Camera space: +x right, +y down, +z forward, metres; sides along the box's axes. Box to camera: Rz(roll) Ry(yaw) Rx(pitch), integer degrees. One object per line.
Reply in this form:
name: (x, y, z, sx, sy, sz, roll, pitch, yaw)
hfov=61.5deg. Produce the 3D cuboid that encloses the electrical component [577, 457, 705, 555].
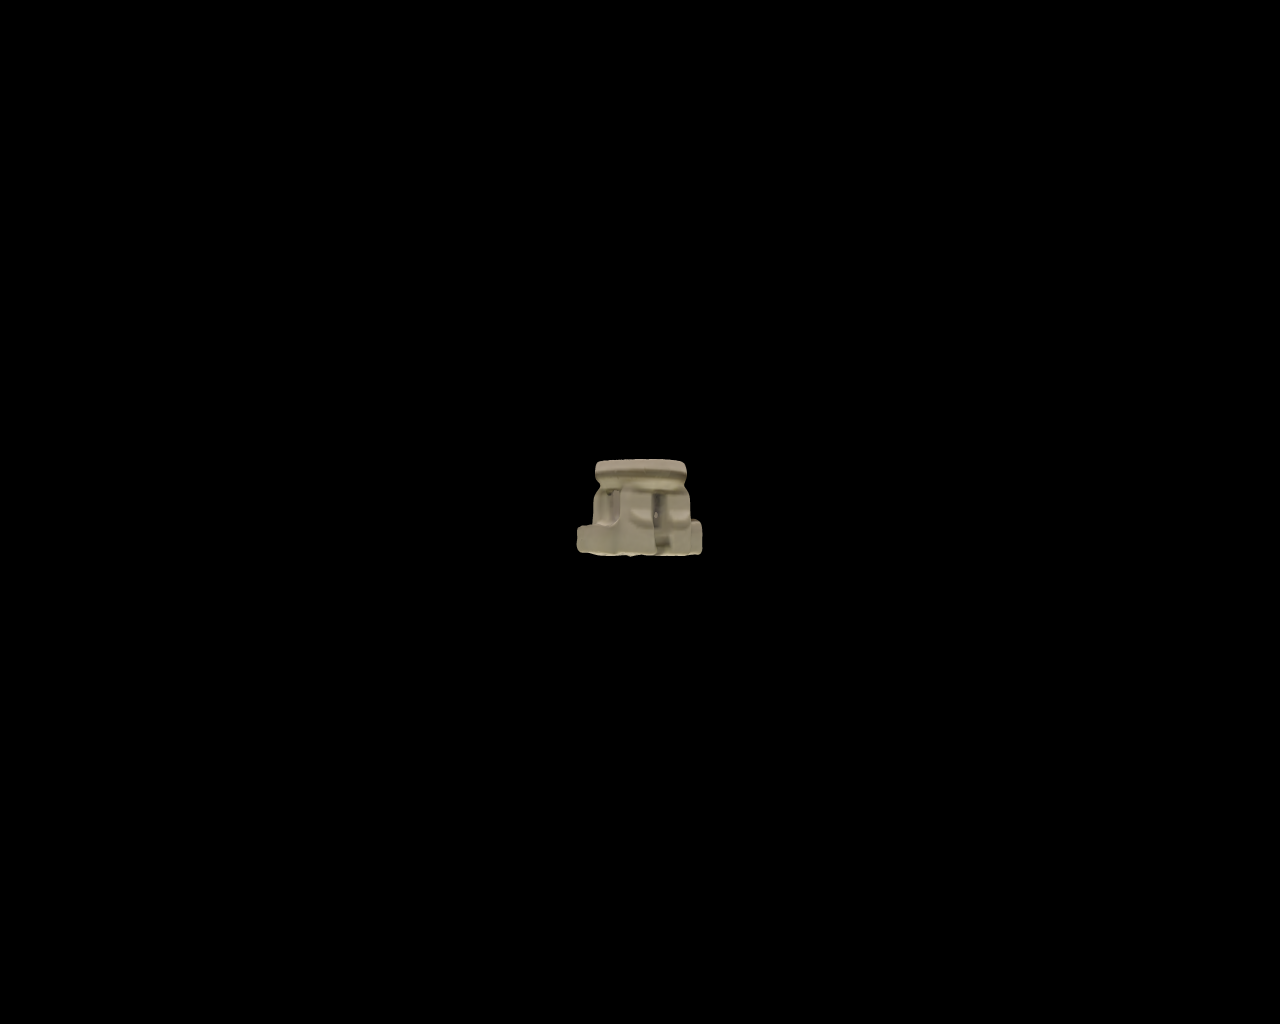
electrical component: (0.001, -0.003, 0.650, 0.078, 0.057, 0.058, 2, -4, -31)
